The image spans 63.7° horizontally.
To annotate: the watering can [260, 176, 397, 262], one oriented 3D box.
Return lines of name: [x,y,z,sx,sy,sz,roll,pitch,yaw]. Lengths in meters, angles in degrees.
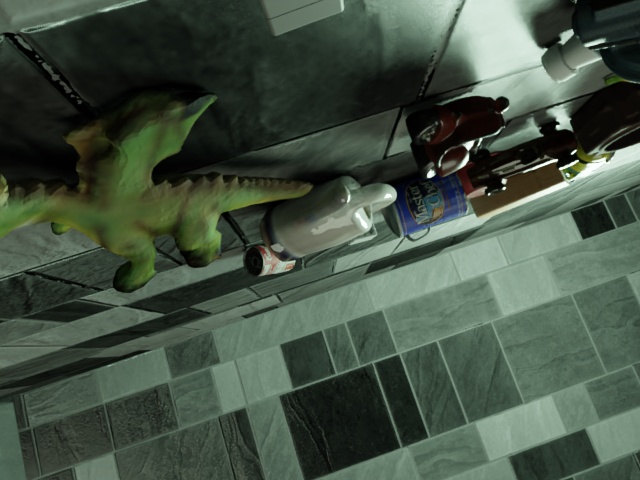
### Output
watering can: [0.002,-0.041,0.810,0.223,0.104,0.348,-22,175,18]

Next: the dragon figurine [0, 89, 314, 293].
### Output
dragon figurine: [-0.154,-0.061,0.533,0.414,0.123,0.238,-23,163,-28]
